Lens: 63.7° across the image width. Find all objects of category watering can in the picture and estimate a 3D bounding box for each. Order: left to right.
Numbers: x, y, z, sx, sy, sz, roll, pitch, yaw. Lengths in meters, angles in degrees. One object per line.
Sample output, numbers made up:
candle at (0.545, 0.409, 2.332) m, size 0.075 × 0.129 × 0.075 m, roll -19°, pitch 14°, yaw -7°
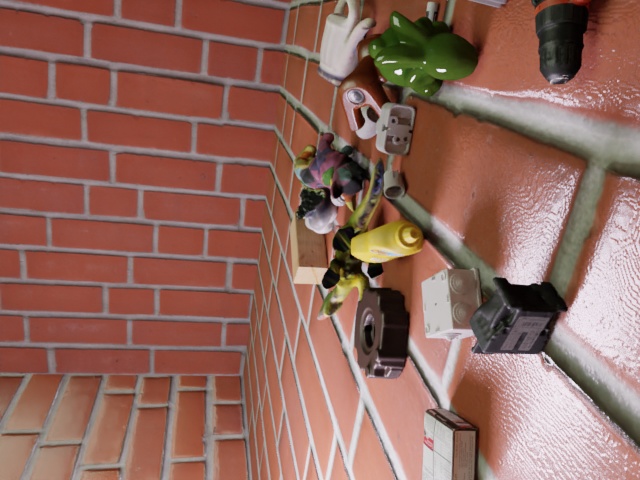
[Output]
watering can at (0.065, -0.493, 1.300) m, size 0.355 × 0.104 × 0.219 m, roll -105°, pitch 23°, yaw -57°

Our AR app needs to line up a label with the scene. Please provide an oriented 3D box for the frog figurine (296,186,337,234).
frog figurine at (0.004, -0.074, 1.478) m, size 0.156 × 0.122 × 0.140 m, roll 52°, pitch -162°, yaw -52°

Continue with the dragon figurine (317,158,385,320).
dragon figurine at (0.069, 0.007, 1.151) m, size 0.245 × 0.122 × 0.407 m, roll -108°, pitch 34°, yaw -76°
